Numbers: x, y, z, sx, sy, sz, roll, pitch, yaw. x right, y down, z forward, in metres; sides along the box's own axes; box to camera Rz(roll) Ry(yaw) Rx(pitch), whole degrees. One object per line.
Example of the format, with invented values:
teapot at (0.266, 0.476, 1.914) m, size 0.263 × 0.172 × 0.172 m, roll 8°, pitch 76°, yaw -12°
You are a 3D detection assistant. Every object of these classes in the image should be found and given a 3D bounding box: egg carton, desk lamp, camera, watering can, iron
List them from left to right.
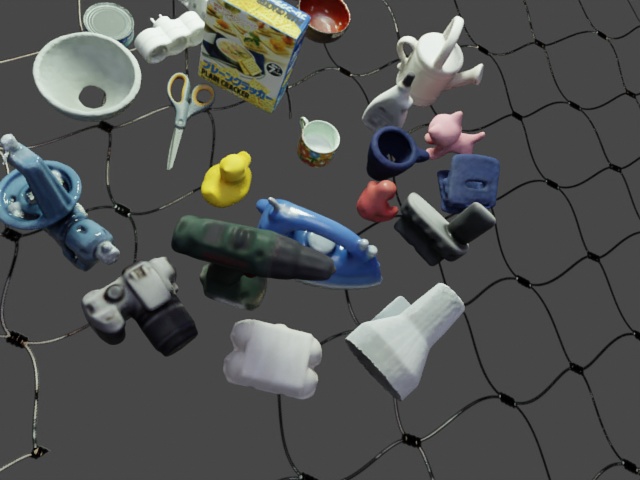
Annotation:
camera at (-0.256, 0.109, 0.848) m, size 0.143 × 0.100 × 0.137 m, roll -34°, pitch 81°, yaw -26°
egg carton at (-0.072, 0.185, 0.892) m, size 0.150 × 0.069 × 0.107 m, roll 15°, pitch 65°, yaw -11°
iron at (0.009, 0.003, 0.950) m, size 0.258 × 0.141 × 0.119 m, roll 21°, pitch 64°, yaw -8°
desk lamp at (0.124, 0.151, 0.886) m, size 0.204 × 0.213 × 0.118 m, roll -39°, pitch 83°, yaw -26°
watering can at (0.241, -0.361, 1.141) m, size 0.173 × 0.194 × 0.101 m, roll 7°, pitch 67°, yaw -14°

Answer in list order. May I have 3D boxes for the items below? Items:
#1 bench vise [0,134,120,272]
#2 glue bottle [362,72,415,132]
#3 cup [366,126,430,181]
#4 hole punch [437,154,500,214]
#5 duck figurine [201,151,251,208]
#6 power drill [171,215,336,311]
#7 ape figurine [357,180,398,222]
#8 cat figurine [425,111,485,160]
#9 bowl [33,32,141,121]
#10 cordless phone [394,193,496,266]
bench vise at (-0.368, -0.058, 0.814) m, size 0.207 × 0.219 × 0.121 m, roll 23°, pitch 64°, yaw -7°
glue bottle at (0.140, -0.259, 1.080) m, size 0.078 × 0.173 × 0.037 m, roll 39°, pitch 63°, yaw 1°
cup at (0.138, -0.151, 1.079) m, size 0.118 × 0.095 × 0.091 m, roll 7°, pitch 67°, yaw -14°
hole punch at (0.294, -0.106, 1.112) m, size 0.109 × 0.091 × 0.101 m, roll 3°, pitch 68°, yaw -16°
duck figurine at (-0.155, -0.109, 0.976) m, size 0.077 × 0.086 × 0.105 m, roll 40°, pitch 63°, yaw 2°
power drill at (-0.109, 0.038, 0.862) m, size 0.230 × 0.208 × 0.075 m, roll 18°, pitch 64°, yaw -9°
ape figurine at (0.110, -0.077, 1.042) m, size 0.076 × 0.092 × 0.078 m, roll -12°, pitch 73°, yaw -21°
cat figurine at (0.261, -0.206, 1.127) m, size 0.128 × 0.117 × 0.067 m, roll 9°, pitch 66°, yaw -14°
bowl at (-0.390, -0.263, 0.972) m, size 0.168 × 0.074 × 0.167 m, roll 6°, pitch 67°, yaw -15°
cordless phone at (0.225, -0.043, 1.012) m, size 0.147 × 0.185 × 0.094 m, roll 42°, pitch 63°, yaw 3°
